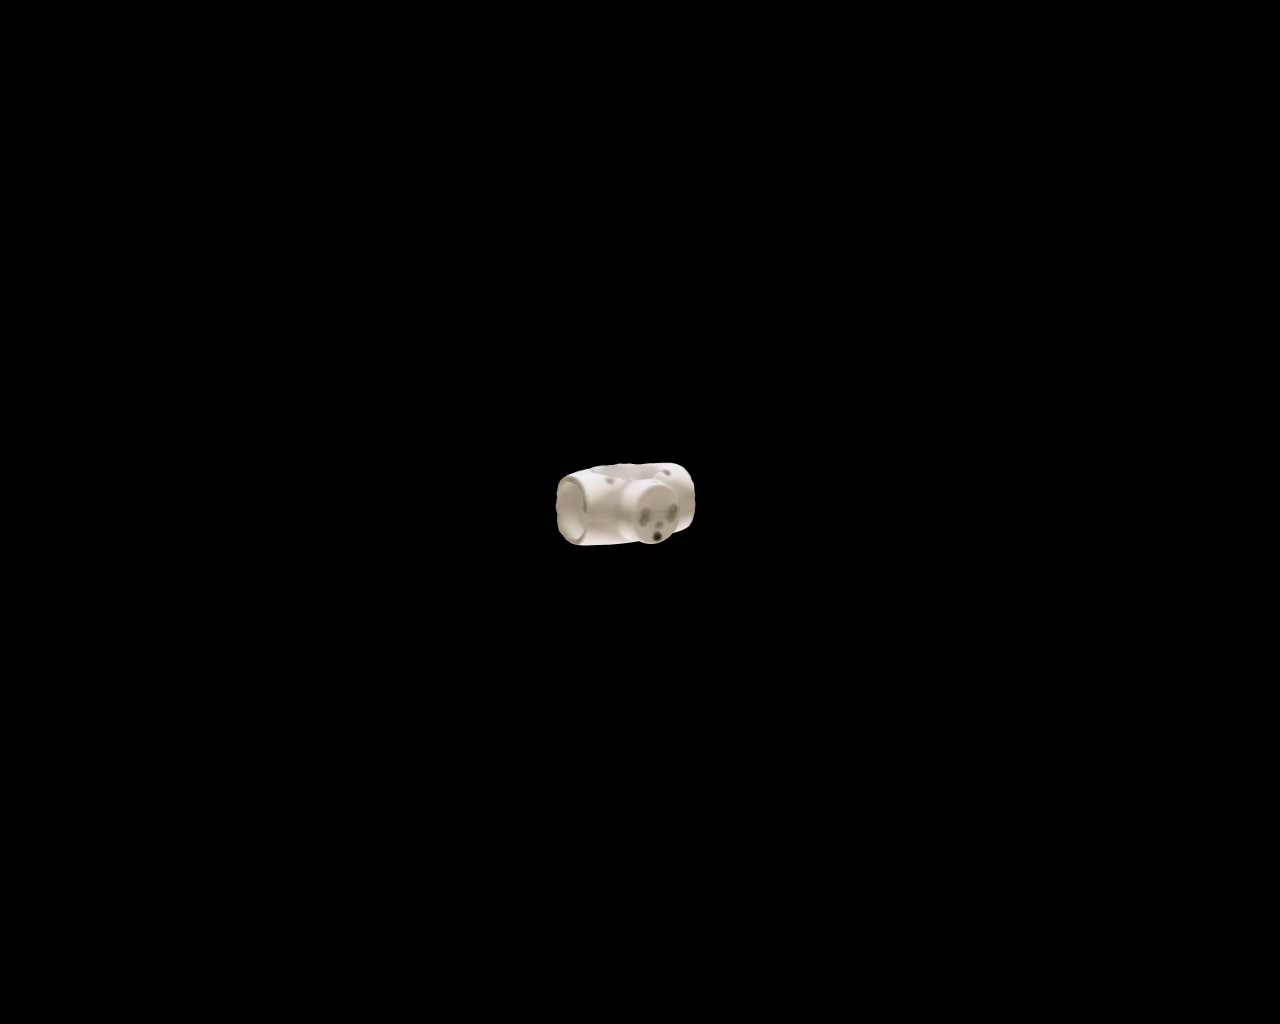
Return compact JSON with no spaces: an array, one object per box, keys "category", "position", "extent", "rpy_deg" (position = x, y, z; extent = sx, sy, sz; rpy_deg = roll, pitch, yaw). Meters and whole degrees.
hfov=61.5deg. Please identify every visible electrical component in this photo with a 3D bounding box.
[{"category":"electrical component","position":[0.001,-0.003,0.650],"extent":[0.077,0.044,0.079],"rpy_deg":[-8,15,-30]}]
